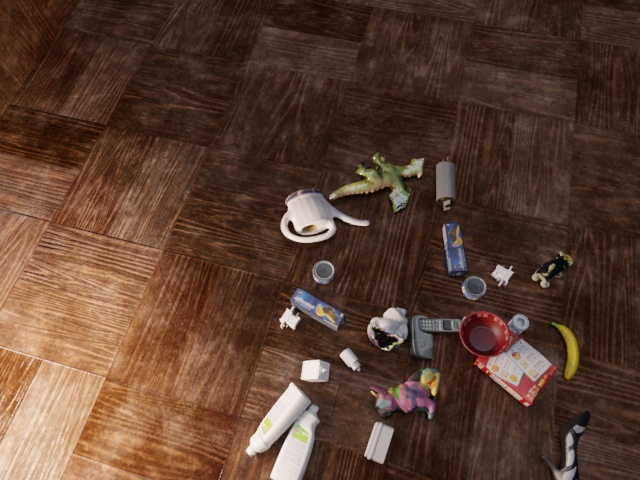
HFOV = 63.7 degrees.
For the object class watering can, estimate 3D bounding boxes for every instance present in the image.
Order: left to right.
[{"bbox_3d":[0.006,-0.101,2.013,0.349,0.102,0.228,-12,62,-18],"label":"watering can"}]

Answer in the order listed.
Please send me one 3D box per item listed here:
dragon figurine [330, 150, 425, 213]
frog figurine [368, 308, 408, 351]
[{"bbox_3d":[0.257,-0.215,2.057,0.414,0.120,0.244,-41,77,-17],"label":"dragon figurine"},{"bbox_3d":[0.243,0.305,1.809,0.137,0.120,0.162,8,28,15],"label":"frog figurine"}]
